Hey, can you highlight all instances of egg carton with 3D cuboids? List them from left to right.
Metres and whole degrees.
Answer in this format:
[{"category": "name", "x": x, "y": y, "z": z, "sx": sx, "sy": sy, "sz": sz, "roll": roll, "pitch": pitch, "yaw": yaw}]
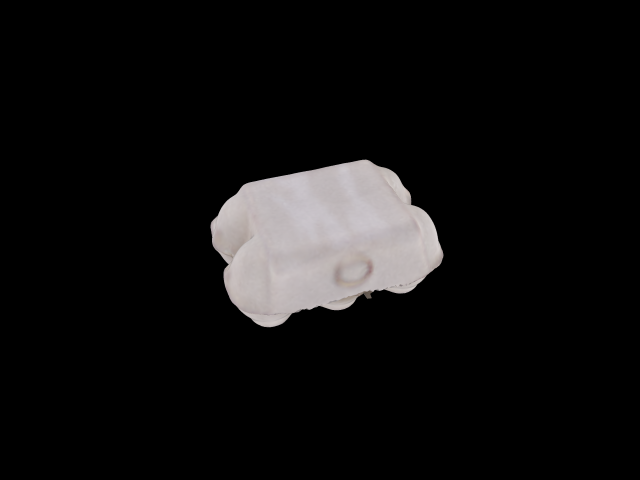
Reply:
[{"category": "egg carton", "x": 0.004, "y": 0.001, "z": 0.400, "sx": 0.150, "sy": 0.069, "sz": 0.107, "roll": -14, "pitch": 43, "yaw": -15}]
